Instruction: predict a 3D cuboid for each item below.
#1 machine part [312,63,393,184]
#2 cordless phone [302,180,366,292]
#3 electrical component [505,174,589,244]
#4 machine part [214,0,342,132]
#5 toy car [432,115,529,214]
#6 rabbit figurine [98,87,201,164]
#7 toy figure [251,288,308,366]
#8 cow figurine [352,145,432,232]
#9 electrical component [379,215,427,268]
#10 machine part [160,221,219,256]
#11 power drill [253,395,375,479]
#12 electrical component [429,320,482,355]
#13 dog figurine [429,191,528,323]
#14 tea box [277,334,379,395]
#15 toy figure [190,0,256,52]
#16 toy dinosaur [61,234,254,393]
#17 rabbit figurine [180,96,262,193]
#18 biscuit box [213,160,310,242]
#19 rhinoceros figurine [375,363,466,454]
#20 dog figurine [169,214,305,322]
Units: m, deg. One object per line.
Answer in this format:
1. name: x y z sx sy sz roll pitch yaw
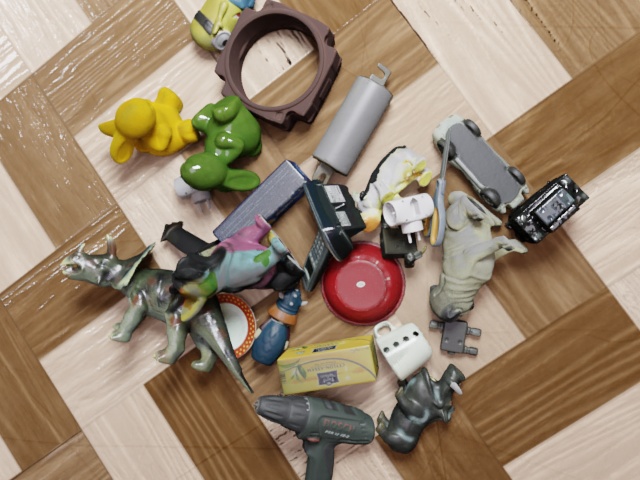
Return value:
1. machine part: 0.060 -0.206 0.980 0.079 0.079 0.243 31 93 8
2. cordless phone: -0.003 -0.004 0.986 0.089 0.184 0.147 0 48 -27
3. electrical component: 0.378 -0.050 0.899 0.115 0.134 0.058 -45 84 4
4. machine part: -0.077 -0.321 0.998 0.202 0.087 0.201 29 95 10
5. toy car: 0.284 -0.136 0.955 0.073 0.056 0.202 -41 85 0
6. rabbit figurine: -0.328 -0.218 0.995 0.162 0.173 0.121 -22 91 4
7. toy figure: -0.080 0.158 1.011 0.058 0.064 0.154 25 89 47
8. cow figurine: 0.114 -0.096 0.971 0.167 0.068 0.098 -45 49 5
9. electrical component: 0.149 -0.001 0.967 0.078 0.045 0.102 5 65 -6
10. machine part: -0.240 0.009 1.035 0.139 0.084 0.039 27 126 17
11. power drill: -0.026 0.376 0.962 0.232 0.086 0.207 9 95 -20
12. electrical component: 0.243 0.176 0.977 0.094 0.021 0.063 10 92 9
13. dog figurine: 0.237 0.031 0.949 0.190 0.121 0.172 -48 49 23
14. tea box: 0.017 0.224 0.976 0.170 0.098 0.068 -10 89 7
15. toy figure: -0.177 -0.442 1.017 0.089 0.082 0.180 35 104 30
16. toy dinosaur: -0.272 0.122 1.003 0.405 0.131 0.192 21 87 7
17. rabbit figurine: -0.188 -0.151 0.985 0.121 0.159 0.170 4 54 40
18. biscuit box: -0.106 -0.060 1.014 0.202 0.059 0.063 -43 83 7
19. rhinoceros figurine: 0.181 0.298 0.961 0.112 0.073 0.190 37 96 9
20. dog figurine: -0.154 0.064 0.951 0.219 0.191 0.109 -34 54 -1
